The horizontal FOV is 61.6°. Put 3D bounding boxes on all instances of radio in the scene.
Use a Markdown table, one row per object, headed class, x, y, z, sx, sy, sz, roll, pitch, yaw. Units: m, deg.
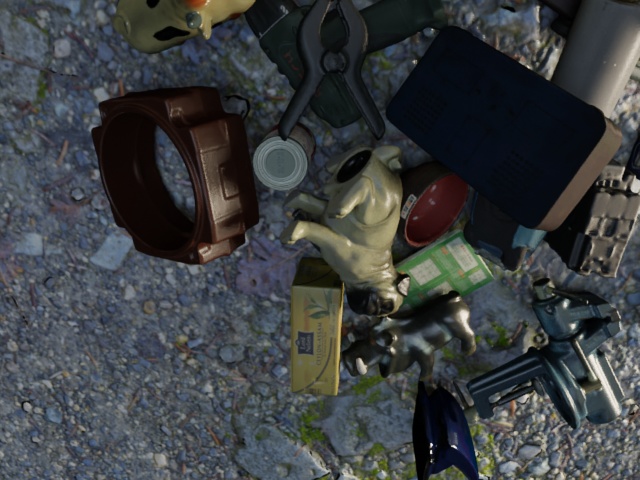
| class | x | y | z | sx | sy | sz | roll | pitch | yaw |
| --- | --- | --- | --- | --- | --- | --- | --- | --- | --- |
| radio | 0.193 | -0.125 | 0.589 | 0.230 | 0.073 | 0.131 | 46 | 116 | 29 |

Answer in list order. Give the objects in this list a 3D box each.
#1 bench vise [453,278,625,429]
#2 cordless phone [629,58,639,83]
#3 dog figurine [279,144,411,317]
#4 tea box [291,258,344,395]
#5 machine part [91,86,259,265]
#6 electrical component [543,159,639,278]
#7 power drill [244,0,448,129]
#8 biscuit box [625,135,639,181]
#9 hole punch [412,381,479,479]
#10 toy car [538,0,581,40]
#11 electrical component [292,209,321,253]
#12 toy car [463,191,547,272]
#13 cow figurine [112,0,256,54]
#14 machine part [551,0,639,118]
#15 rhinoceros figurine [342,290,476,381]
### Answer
| class | x | y | z | sx | sy | sz | roll | pitch | yaw |
| --- | --- | --- | --- | --- | --- | --- | --- | --- | --- |
| bench vise | 0.301 | 0.176 | 0.742 | 0.241 | 0.129 | 0.223 | -27 | 108 | 6 |
| cordless phone | 0.417 | -0.197 | 0.554 | 0.147 | 0.184 | 0.088 | 17 | 107 | -2 |
| dog figurine | 0.069 | -0.004 | 0.638 | 0.172 | 0.121 | 0.190 | -30 | 121 | 35 |
| tea box | -0.003 | 0.120 | 0.755 | 0.068 | 0.098 | 0.169 | 2 | 110 | 5 |
| machine part | -0.179 | -0.078 | 0.651 | 0.202 | 0.087 | 0.200 | 10 | 117 | 37 |
| electrical component | 0.331 | -0.036 | 0.660 | 0.058 | 0.115 | 0.134 | 4 | 111 | -2 |
| power drill | 0.027 | -0.261 | 0.616 | 0.207 | 0.086 | 0.231 | -28 | 106 | 9 |
| biscuit box | 0.491 | -0.085 | 0.657 | 0.203 | 0.063 | 0.059 | 11 | 112 | 1 |
| hole punch | 0.186 | 0.289 | 0.793 | 0.092 | 0.142 | 0.115 | 0 | 125 | 6 |
| toy car | 0.245 | -0.302 | 0.597 | 0.202 | 0.053 | 0.089 | 28 | 121 | -10 |
| electrical component | -0.001 | -0.002 | 0.724 | 0.021 | 0.063 | 0.094 | -41 | 105 | 4 |
| toy car | 0.253 | -0.046 | 0.667 | 0.103 | 0.109 | 0.161 | -15 | 123 | -35 |
| cow figurine | -0.146 | -0.252 | 0.571 | 0.195 | 0.127 | 0.085 | -3 | 119 | 36 |
| machine part | 0.303 | -0.187 | 0.596 | 0.079 | 0.079 | 0.243 | 8 | 131 | 1 |
| rhinoceros figurine | 0.123 | 0.140 | 0.750 | 0.190 | 0.073 | 0.112 | -28 | 128 | 12 |
